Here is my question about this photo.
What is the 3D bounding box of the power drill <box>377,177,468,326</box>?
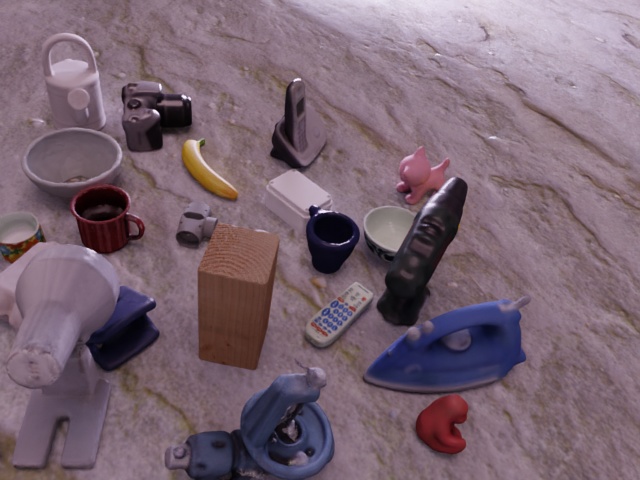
[{"bbox_3d":[0.160,0.031,0.918,0.075,0.208,0.230,25,47,13],"label":"power drill"}]

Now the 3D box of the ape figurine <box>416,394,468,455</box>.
[{"bbox_3d":[0.177,0.248,0.794,0.076,0.092,0.078,15,45,3],"label":"ape figurine"}]

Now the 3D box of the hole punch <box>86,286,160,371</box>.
[{"bbox_3d":[-0.300,0.115,0.823,0.101,0.091,0.109,35,50,21],"label":"hole punch"}]

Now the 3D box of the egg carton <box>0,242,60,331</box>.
[{"bbox_3d":[-0.415,0.070,0.858,0.107,0.069,0.150,23,46,10],"label":"egg carton"}]

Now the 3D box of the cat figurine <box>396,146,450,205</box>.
[{"bbox_3d":[0.206,-0.135,1.151,0.128,0.118,0.067,-13,50,-22],"label":"cat figurine"}]

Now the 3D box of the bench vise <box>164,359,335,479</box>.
[{"bbox_3d":[-0.067,0.233,0.668,0.208,0.220,0.121,-22,54,-29],"label":"bench vise"}]

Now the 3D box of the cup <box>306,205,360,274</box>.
[{"bbox_3d":[0.009,0.004,0.993,0.092,0.095,0.117,-19,53,-27],"label":"cup"}]

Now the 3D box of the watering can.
[{"bbox_3d":[-0.479,-0.307,1.120,0.172,0.194,0.101,39,51,24],"label":"watering can"}]

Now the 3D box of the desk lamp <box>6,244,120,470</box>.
[{"bbox_3d":[-0.317,0.142,0.707,0.118,0.213,0.203,2,46,-9],"label":"desk lamp"}]

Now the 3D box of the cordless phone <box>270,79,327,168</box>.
[{"bbox_3d":[-0.035,-0.254,1.169,0.094,0.185,0.148,21,46,9],"label":"cordless phone"}]

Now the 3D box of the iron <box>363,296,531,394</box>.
[{"bbox_3d":[0.196,0.148,0.860,0.259,0.141,0.118,-9,49,-19],"label":"iron"}]

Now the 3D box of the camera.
[{"bbox_3d":[-0.333,-0.264,1.176,0.137,0.101,0.143,-3,47,-14],"label":"camera"}]

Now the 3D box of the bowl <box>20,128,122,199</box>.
[{"bbox_3d":[-0.443,-0.127,1.038,0.167,0.075,0.167,6,46,-6],"label":"bowl"}]
